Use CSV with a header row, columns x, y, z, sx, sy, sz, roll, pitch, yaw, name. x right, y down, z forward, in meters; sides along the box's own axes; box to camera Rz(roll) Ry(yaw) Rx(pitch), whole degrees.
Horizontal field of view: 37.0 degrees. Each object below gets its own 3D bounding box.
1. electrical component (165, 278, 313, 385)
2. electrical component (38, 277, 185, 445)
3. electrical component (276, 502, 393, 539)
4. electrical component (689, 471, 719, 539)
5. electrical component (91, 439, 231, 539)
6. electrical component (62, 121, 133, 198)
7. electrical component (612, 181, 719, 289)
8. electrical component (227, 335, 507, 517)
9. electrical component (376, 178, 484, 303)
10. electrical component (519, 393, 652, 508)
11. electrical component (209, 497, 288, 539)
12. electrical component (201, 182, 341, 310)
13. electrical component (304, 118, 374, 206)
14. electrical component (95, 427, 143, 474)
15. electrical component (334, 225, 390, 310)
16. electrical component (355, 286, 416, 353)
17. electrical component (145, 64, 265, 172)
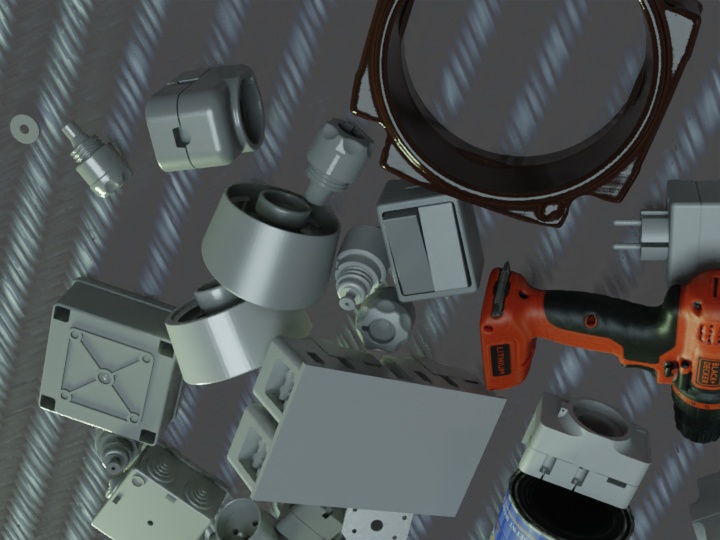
x,y,z,sx,sy,sz,roll,pitch,yaw,name
-0.097,0.035,0.826,0.108,0.108,0.060,-17,104,19,electrical component
-0.201,0.075,0.891,0.109,0.056,0.108,18,117,3,electrical component
-0.023,0.224,0.928,0.089,0.050,0.055,41,115,-9,electrical component
0.319,0.237,0.842,0.062,0.089,0.150,-25,108,21,electrical component
-0.178,0.210,0.954,0.100,0.048,0.099,36,116,-6,electrical component
-0.206,-0.088,0.829,0.035,0.035,0.061,-34,102,23,electrical component
0.219,-0.025,0.763,0.077,0.047,0.065,1,115,12,electrical component
0.005,0.118,0.809,0.186,0.060,0.105,14,105,-34,electrical component
0.054,-0.018,0.793,0.062,0.061,0.096,-8,113,15,electrical component
0.178,0.138,0.846,0.089,0.050,0.055,20,118,2,electrical component
-0.104,0.238,0.932,0.079,0.044,0.077,-25,141,9,electrical component
-0.064,-0.022,0.795,0.099,0.099,0.064,21,111,1,electrical component
-0.020,-0.076,0.789,0.043,0.043,0.062,29,115,-3,electrical component
-0.206,0.148,0.918,0.040,0.078,0.040,-2,113,-5,electrical component
0.000,0.000,0.807,0.040,0.078,0.040,9,132,10,electrical component
0.022,0.033,0.822,0.043,0.062,0.043,5,115,10,electrical component
-0.104,-0.109,0.763,0.059,0.095,0.053,-5,114,14,electrical component
